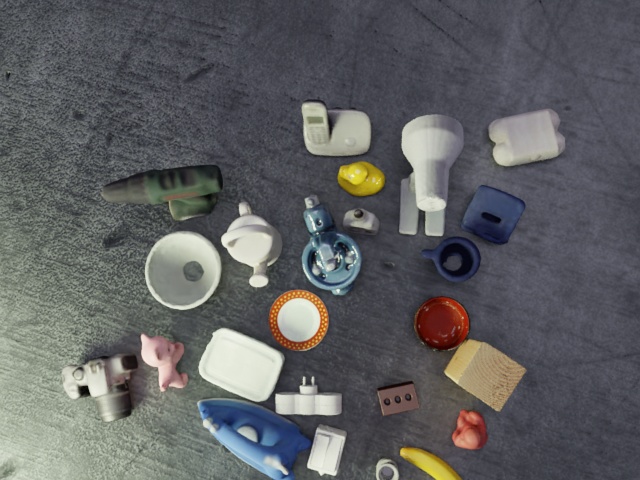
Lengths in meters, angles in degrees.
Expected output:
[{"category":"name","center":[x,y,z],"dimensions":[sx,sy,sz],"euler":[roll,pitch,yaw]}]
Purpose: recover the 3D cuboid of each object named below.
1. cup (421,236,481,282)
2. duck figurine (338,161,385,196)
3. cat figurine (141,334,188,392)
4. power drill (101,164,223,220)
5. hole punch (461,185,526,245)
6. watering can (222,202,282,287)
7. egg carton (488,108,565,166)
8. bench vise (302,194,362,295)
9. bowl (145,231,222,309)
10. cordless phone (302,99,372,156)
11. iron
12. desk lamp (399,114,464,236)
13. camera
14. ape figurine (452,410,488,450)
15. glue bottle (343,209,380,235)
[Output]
[{"category":"cup","center":[0.265,0.041,1.184],"dimensions":[0.117,0.095,0.092],"euler":[9,84,7]},{"category":"duck figurine","center":[0.088,-0.138,1.228],"dimensions":[0.104,0.086,0.077],"euler":[10,84,7]},{"category":"cat figurine","center":[-0.332,0.255,1.201],"dimensions":[0.067,0.118,0.128],"euler":[-12,82,4]},{"category":"power drill","center":[-0.305,-0.098,1.198],"dimensions":[0.229,0.208,0.075],"euler":[-12,82,4]},{"category":"hole punch","center":[0.359,-0.050,1.189],"dimensions":[0.108,0.091,0.101],"euler":[24,86,8]},{"category":"watering can","center":[-0.138,0.006,1.176],"dimensions":[0.101,0.194,0.173],"euler":[-36,81,0]},{"category":"egg carton","center":[0.437,-0.216,1.214],"dimensions":[0.150,0.069,0.107],"euler":[-13,82,4]},{"category":"bench vise","center":[0.001,0.011,1.150],"dimensions":[0.121,0.220,0.207],"euler":[-37,81,0]},{"category":"bowl","center":[-0.286,0.067,1.243],"dimensions":[0.167,0.075,0.167],"euler":[-1,83,5]},{"category":"cordless phone","center":[0.033,-0.243,1.196],"dimensions":[0.147,0.185,0.094],"euler":[-2,83,5]},{"category":"iron","center":[-0.154,0.398,1.155],"dimensions":[0.258,0.141,0.119],"euler":[25,86,8]},{"category":"desk lamp","center":[0.220,-0.123,1.149],"dimensions":[0.118,0.213,0.203],"euler":[2,83,6]},{"category":"camera","center":[-0.463,0.319,1.214],"dimensions":[0.143,0.101,0.137],"euler":[-15,82,3]},{"category":"ape figurine","center":[0.301,0.385,1.139],"dimensions":[0.078,0.092,0.076],"euler":[-35,81,0]},{"category":"glue bottle","center":[0.083,-0.042,1.172],"dimensions":[0.078,0.173,0.037],"euler":[10,84,7]}]
